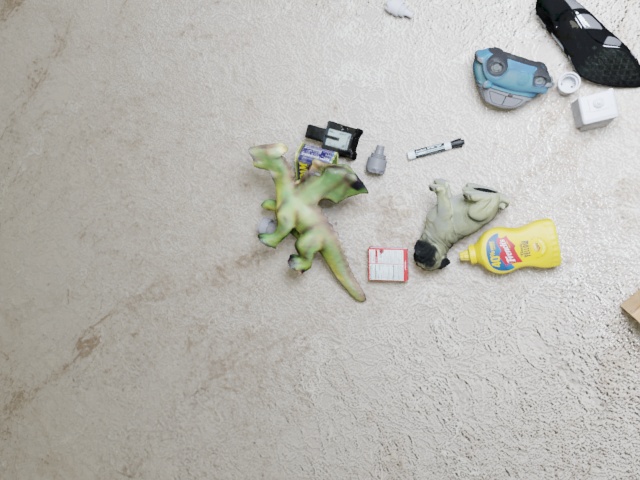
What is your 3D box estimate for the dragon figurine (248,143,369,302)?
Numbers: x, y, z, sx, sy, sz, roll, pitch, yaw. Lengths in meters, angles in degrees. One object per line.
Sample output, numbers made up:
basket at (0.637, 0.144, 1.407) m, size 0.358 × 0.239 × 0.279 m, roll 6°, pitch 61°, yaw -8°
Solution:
dragon figurine at (0.003, -0.056, 1.106) m, size 0.409 × 0.238 × 0.125 m, roll 38°, pitch 34°, yaw -6°
